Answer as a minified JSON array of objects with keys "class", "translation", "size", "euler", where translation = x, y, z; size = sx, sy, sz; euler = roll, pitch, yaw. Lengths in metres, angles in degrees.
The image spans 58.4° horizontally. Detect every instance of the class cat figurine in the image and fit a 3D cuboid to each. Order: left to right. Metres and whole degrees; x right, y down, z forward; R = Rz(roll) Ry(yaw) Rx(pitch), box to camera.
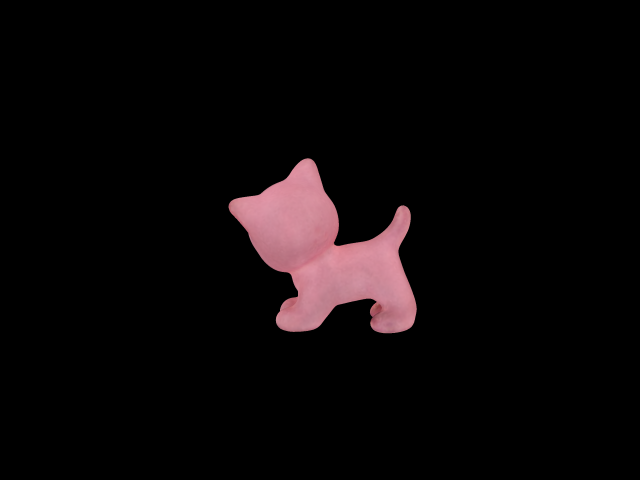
[{"class":"cat figurine","translation":[0.004,0.001,0.400],"size":[0.128,0.118,0.067],"euler":[0,4,0]}]
